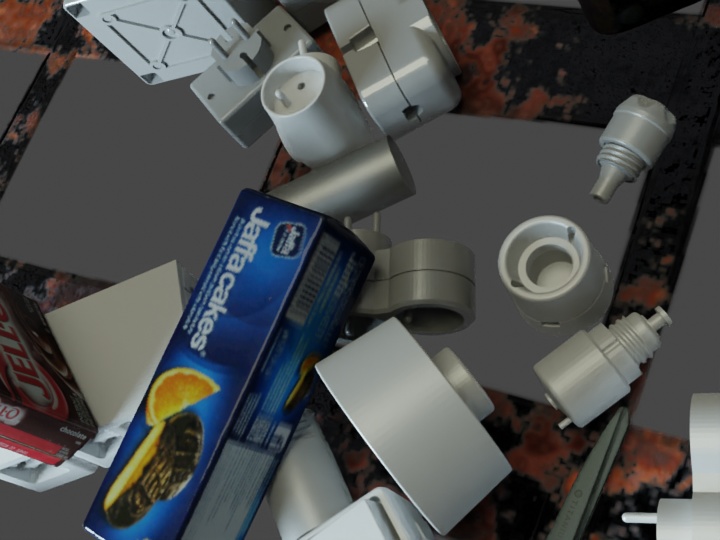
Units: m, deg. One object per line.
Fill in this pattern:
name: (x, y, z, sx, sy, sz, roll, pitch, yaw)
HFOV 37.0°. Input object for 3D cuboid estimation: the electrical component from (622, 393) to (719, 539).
electrical component: (0.158, 0.124, 0.496, 0.074, 0.052, 0.138, -4, 65, 24)

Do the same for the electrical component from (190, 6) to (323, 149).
electrical component: (-0.074, -0.138, 0.715, 0.083, 0.076, 0.047, -41, 57, 3)

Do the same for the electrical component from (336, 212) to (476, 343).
electrical component: (0.000, 0.000, 0.629, 0.138, 0.052, 0.073, -8, 64, 22)

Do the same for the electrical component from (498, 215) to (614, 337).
electrical component: (0.105, 0.002, 0.582, 0.055, 0.047, 0.055, -10, 63, 21)

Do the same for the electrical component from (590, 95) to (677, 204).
electrical component: (0.149, -0.065, 0.601, 0.035, 0.035, 0.061, 28, 83, 33)

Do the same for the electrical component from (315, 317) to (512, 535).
electrical component: (0.033, 0.073, 0.550, 0.060, 0.108, 0.108, -37, 56, -2)

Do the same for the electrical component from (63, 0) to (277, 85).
electrical component: (-0.129, -0.187, 0.746, 0.109, 0.109, 0.056, -9, 65, 21)

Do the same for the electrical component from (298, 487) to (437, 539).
electrical component: (-0.005, 0.164, 0.550, 0.096, 0.061, 0.061, -35, 57, 7)

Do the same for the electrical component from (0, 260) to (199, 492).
electrical component: (-0.156, 0.069, 0.665, 0.150, 0.062, 0.089, -22, 60, 15)

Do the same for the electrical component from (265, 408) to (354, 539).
electrical component: (-0.034, 0.113, 0.597, 0.043, 0.043, 0.081, -32, 57, 8)

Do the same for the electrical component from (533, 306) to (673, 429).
electrical component: (0.126, 0.047, 0.555, 0.078, 0.040, 0.040, -38, 57, 5)

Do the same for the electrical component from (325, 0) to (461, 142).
electrical component: (0.024, -0.138, 0.682, 0.059, 0.054, 0.095, -28, 58, 11)

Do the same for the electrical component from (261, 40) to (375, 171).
electrical component: (-0.028, -0.110, 0.680, 0.044, 0.077, 0.079, -20, 59, 16)

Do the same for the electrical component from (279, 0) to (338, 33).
electrical component: (-0.017, -0.210, 0.735, 0.089, 0.056, 0.050, -31, 57, 9)
